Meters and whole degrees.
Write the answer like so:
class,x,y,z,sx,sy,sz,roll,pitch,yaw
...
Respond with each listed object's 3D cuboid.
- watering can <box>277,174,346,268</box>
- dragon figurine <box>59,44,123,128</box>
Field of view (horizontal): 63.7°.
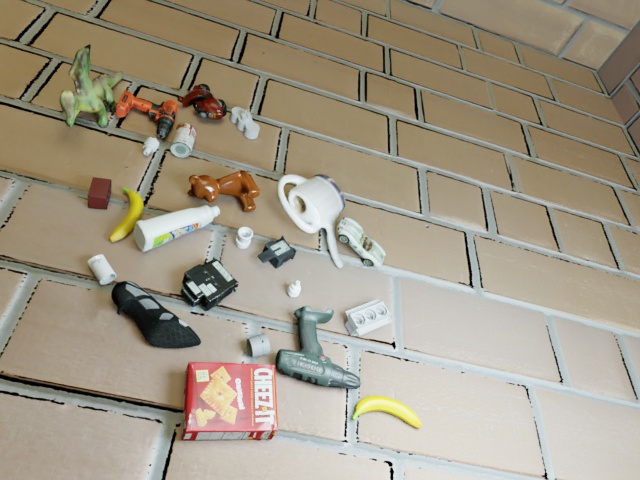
class,x,y,z,sx,sy,sz,roll,pitch,yaw
watering can,0.005,-0.085,1.681,0.348,0.102,0.228,51,47,2
dragon figurine,-0.722,-0.505,1.639,0.122,0.237,0.420,13,50,-7
